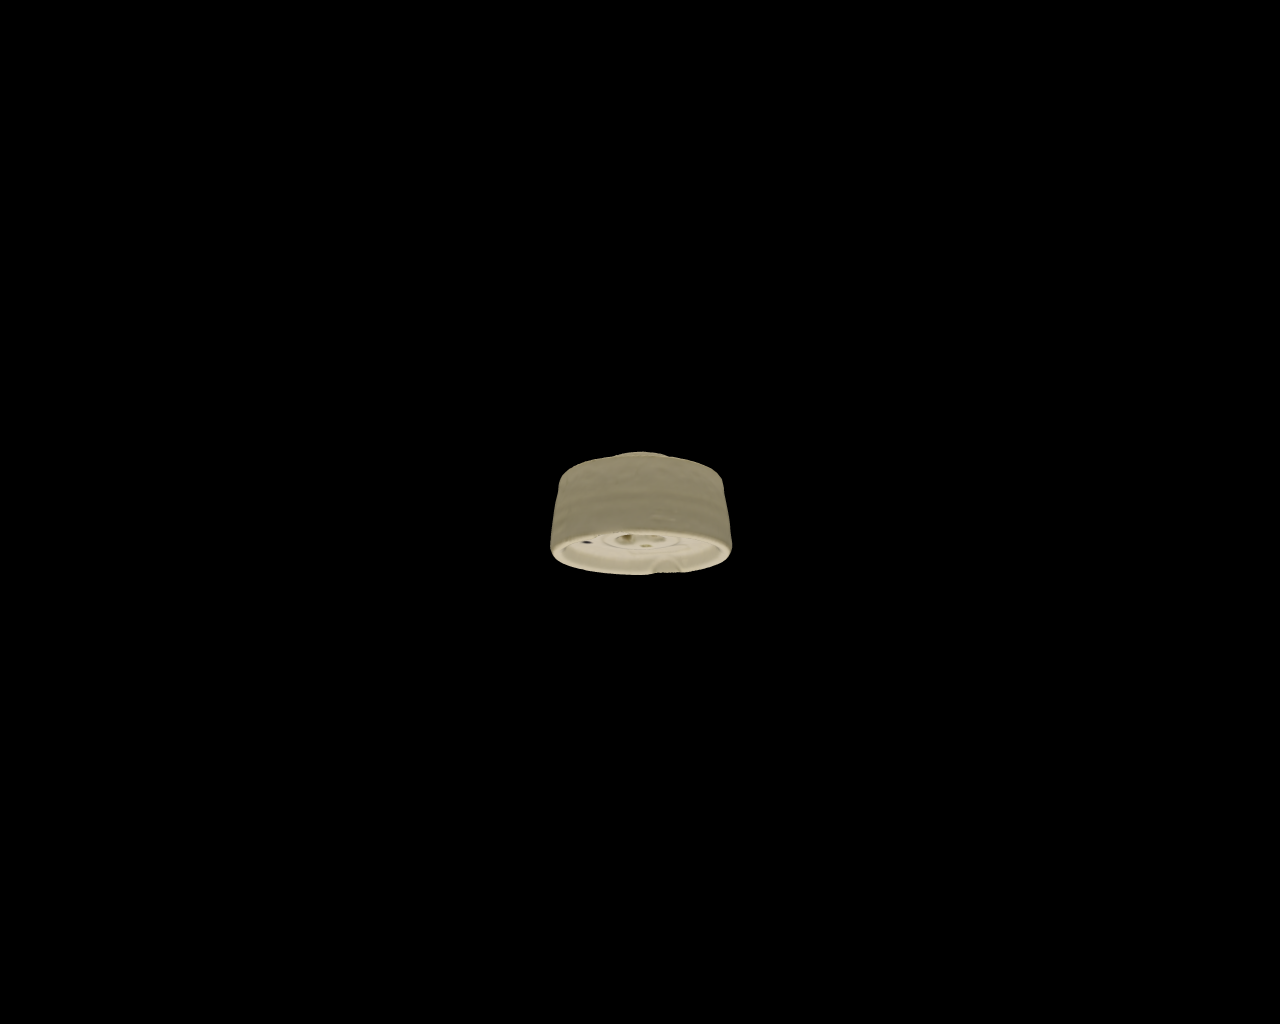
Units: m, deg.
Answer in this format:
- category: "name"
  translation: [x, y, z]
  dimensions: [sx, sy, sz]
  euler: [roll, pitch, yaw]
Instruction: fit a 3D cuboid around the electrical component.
- category: "electrical component"
  translation: [0.001, -0.003, 0.650]
  dimensions: [0.108, 0.060, 0.108]
  euler: [0, -16, 0]
